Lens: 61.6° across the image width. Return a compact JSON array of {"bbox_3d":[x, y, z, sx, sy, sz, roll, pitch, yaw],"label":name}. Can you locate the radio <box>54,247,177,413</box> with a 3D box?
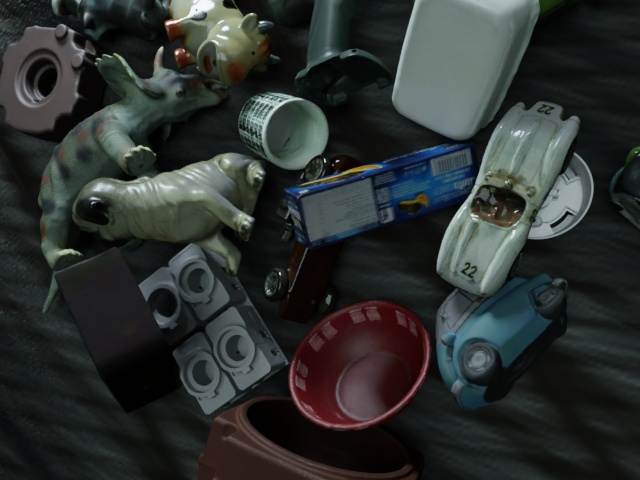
[{"bbox_3d":[-0.229,0.112,0.622,0.073,0.229,0.131,-25,71,-24],"label":"radio"}]

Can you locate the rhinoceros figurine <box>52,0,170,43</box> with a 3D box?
[{"bbox_3d":[-0.294,-0.334,0.767,0.190,0.073,0.112,20,102,18],"label":"rhinoceros figurine"}]

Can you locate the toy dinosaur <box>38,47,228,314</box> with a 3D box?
[{"bbox_3d":[-0.302,-0.092,0.724,0.405,0.131,0.192,-41,62,15],"label":"toy dinosaur"}]

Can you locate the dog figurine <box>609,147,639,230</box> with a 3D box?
[{"bbox_3d":[0.411,-0.067,0.486,0.219,0.108,0.192,-46,71,5],"label":"dog figurine"}]

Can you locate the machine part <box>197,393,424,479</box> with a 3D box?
[{"bbox_3d":[-0.003,0.232,0.543,0.202,0.201,0.087,14,90,20],"label":"machine part"}]

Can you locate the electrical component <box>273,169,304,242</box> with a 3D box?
[{"bbox_3d":[-0.030,-0.041,0.650,0.021,0.063,0.094,31,96,18],"label":"electrical component"}]

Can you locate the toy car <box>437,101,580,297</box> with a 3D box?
[{"bbox_3d":[0.183,-0.042,0.526,0.074,0.056,0.201,27,93,32],"label":"toy car"}]

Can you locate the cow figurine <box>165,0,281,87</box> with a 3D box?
[{"bbox_3d":[-0.127,-0.266,0.677,0.127,0.085,0.195,-16,58,-4],"label":"cow figurine"}]

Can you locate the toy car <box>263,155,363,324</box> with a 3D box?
[{"bbox_3d":[-0.001,-0.002,0.627,0.053,0.089,0.202,26,96,52],"label":"toy car"}]

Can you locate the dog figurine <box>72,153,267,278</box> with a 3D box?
[{"bbox_3d":[-0.169,-0.058,0.629,0.190,0.172,0.121,17,127,-9],"label":"dog figurine"}]

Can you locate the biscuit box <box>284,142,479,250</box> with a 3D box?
[{"bbox_3d":[0.068,-0.051,0.569,0.203,0.063,0.059,-17,106,-14],"label":"biscuit box"}]

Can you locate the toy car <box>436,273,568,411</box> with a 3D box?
[{"bbox_3d":[0.174,0.089,0.552,0.161,0.109,0.103,-48,55,0],"label":"toy car"}]

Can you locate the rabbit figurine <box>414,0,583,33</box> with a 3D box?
[{"bbox_3d":[0.182,-0.296,0.578,0.159,0.121,0.170,-29,91,36],"label":"rabbit figurine"}]

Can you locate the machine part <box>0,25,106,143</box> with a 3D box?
[{"bbox_3d":[-0.400,-0.231,0.796,0.180,0.056,0.179,-2,85,20],"label":"machine part"}]

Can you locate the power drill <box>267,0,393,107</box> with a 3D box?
[{"bbox_3d":[0.034,-0.268,0.602,0.232,0.086,0.207,-13,75,37],"label":"power drill"}]
